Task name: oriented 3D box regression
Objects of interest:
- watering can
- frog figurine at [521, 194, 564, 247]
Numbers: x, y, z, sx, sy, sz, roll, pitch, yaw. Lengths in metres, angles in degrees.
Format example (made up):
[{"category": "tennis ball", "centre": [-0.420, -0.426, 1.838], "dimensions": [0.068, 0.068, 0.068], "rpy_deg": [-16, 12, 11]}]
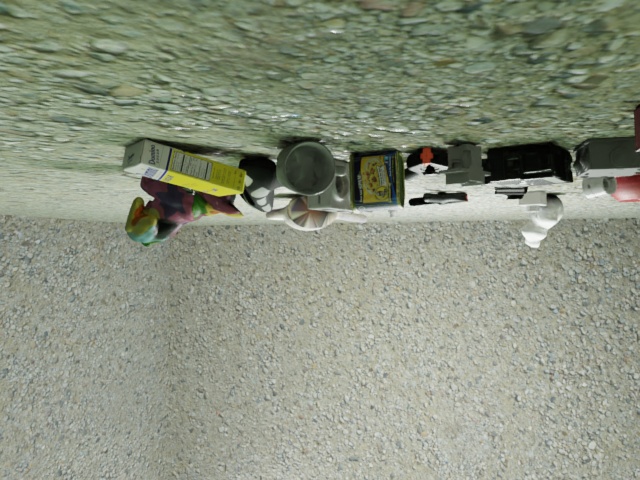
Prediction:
[{"category": "watering can", "centre": [0.005, -0.082, 1.632], "dimensions": [0.348, 0.104, 0.223], "rpy_deg": [0, 178, -11]}, {"category": "frog figurine", "centre": [0.681, -0.058, 1.574], "dimensions": [0.123, 0.160, 0.137], "rpy_deg": [-2, 177, -1]}]
